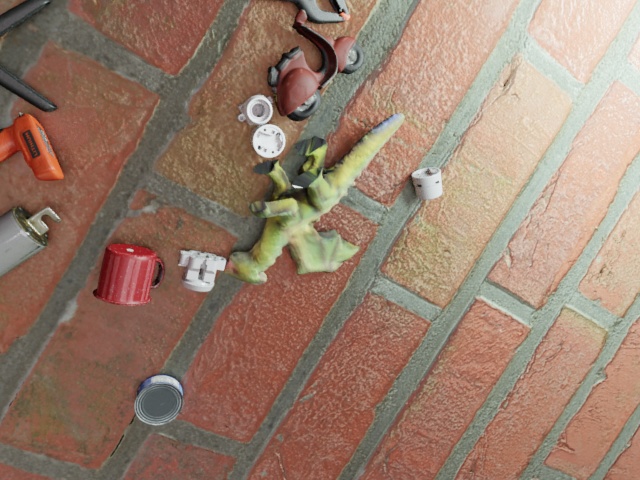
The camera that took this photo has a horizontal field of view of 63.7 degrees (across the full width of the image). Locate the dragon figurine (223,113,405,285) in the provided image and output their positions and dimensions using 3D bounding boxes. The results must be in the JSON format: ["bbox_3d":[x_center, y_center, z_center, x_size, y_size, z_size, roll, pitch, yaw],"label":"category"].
[{"bbox_3d":[0.003,-0.047,0.938,0.412,0.124,0.237,-26,128,-8],"label":"dragon figurine"}]
